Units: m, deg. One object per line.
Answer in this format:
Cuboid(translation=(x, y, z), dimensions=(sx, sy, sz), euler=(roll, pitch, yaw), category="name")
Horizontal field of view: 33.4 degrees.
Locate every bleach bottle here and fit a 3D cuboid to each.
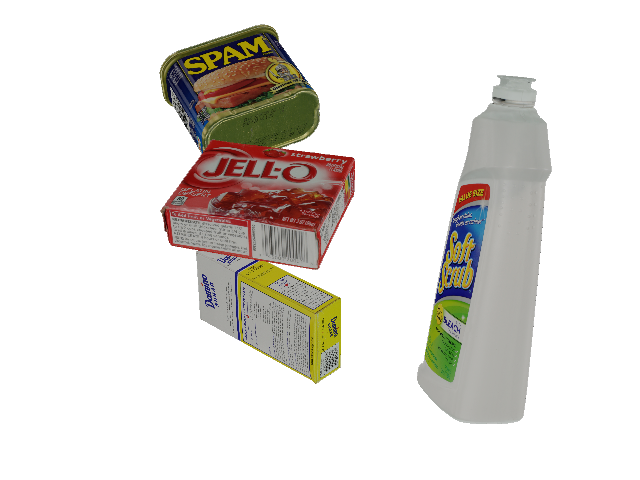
Cuboid(translation=(0.127, 0.003, 0.796), dimensions=(0.068, 0.251, 0.103), euler=(2, 13, -14), category="bleach bottle")

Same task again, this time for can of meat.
Cuboid(translation=(-0.061, -0.111, 0.827), dimensions=(0.102, 0.084, 0.057), euler=(-21, -36, -16), category="can of meat")

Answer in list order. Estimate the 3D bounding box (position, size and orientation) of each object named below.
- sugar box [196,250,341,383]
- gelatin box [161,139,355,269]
Cuboid(translation=(-0.056, 0.073, 1.134), dimensions=(0.176, 0.093, 0.048), euler=(27, 40, 36), category="sugar box")
Cuboid(translation=(-0.033, -0.022, 0.590), dimensions=(0.089, 0.030, 0.073), euler=(9, 38, 15), category="gelatin box")
